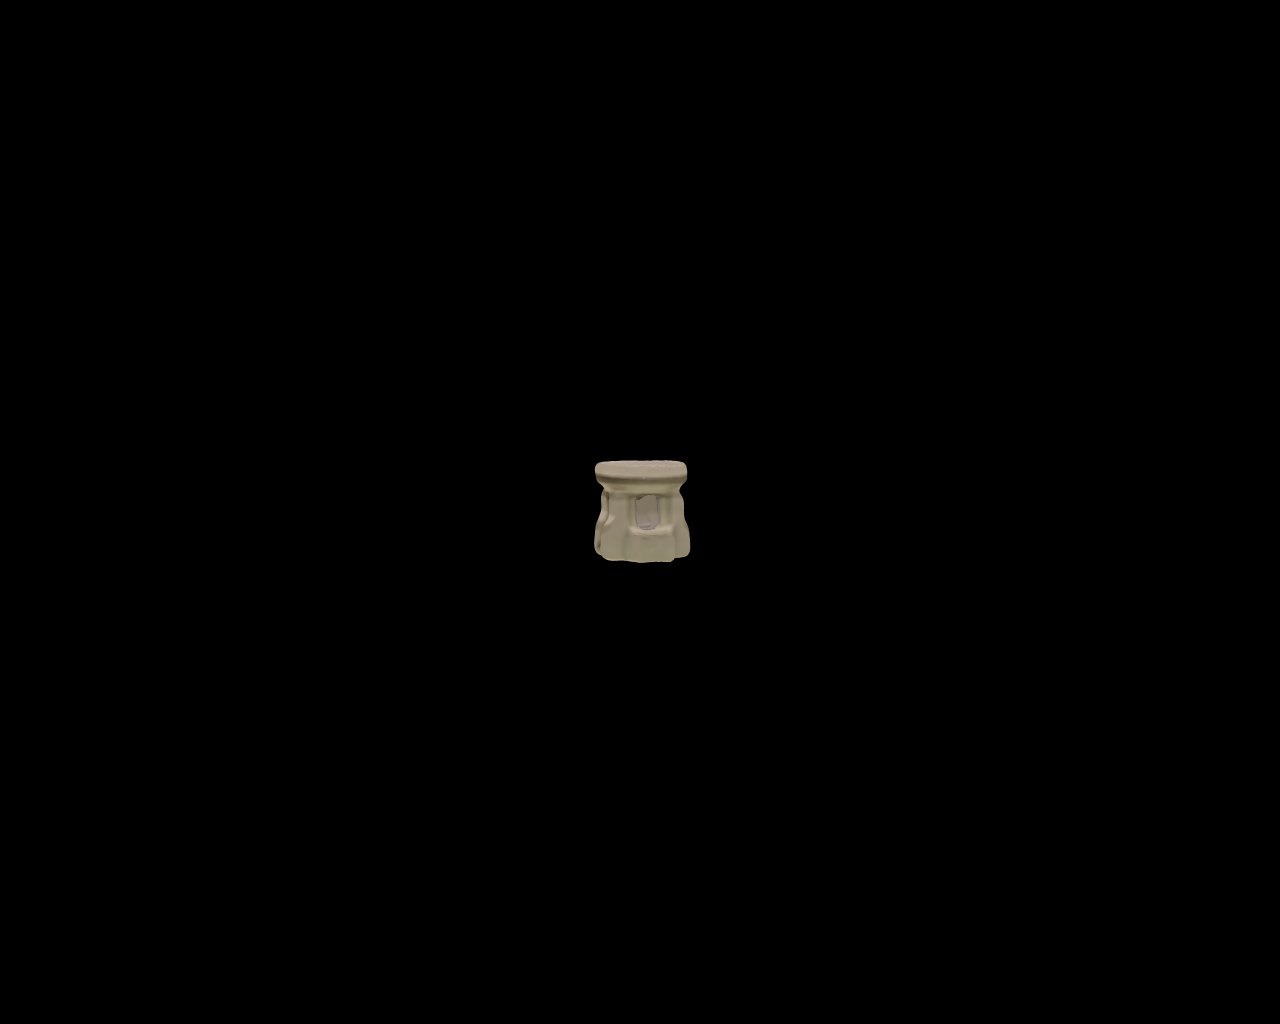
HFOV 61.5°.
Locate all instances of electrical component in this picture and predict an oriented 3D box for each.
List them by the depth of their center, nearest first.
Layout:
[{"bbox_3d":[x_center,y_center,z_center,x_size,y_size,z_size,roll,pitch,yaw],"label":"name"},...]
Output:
[{"bbox_3d":[0.001,-0.003,0.650,0.058,0.057,0.078,-1,7,-11],"label":"electrical component"}]
